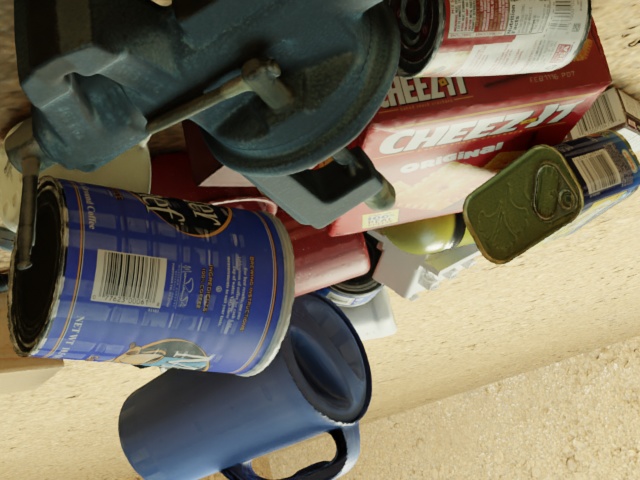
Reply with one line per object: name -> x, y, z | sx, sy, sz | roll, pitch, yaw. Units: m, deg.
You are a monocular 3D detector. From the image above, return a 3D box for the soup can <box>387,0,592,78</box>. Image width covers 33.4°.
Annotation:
soup can -> 0.090, -0.126, 0.594 | 0.102, 0.068, 0.069 | -7, 164, -26

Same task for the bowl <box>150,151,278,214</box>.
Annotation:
bowl -> -0.116, -0.022, 0.793 | 0.162, 0.055, 0.162 | -19, 169, -4

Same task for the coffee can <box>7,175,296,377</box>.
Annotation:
coffee can -> -0.100, 0.024, 0.625 | 0.140, 0.103, 0.103 | 9, 155, -30

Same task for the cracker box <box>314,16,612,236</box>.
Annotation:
cracker box -> 0.088, -0.078, 0.758 | 0.164, 0.072, 0.214 | -12, 164, -10

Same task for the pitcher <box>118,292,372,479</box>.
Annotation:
pitcher -> -0.075, 0.163, 1.027 | 0.243, 0.149, 0.145 | -30, 123, 31

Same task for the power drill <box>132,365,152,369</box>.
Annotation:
power drill -> -0.163, 0.054, 0.943 | 0.185, 0.057, 0.187 | -26, 143, 34

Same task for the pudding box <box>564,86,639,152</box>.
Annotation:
pudding box -> 0.221, -0.086, 0.915 | 0.114, 0.039, 0.089 | -21, 164, 31

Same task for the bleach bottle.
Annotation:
bleach bottle -> -0.049, 0.094, 1.109 | 0.251, 0.068, 0.102 | -15, 163, 4

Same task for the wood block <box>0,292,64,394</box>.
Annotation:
wood block -> -0.350, 0.095, 0.966 | 0.205, 0.090, 0.091 | -3, 162, -34

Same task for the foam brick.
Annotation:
foam brick -> -0.045, -0.068, 0.714 | 0.078, 0.053, 0.051 | 0, 160, -39

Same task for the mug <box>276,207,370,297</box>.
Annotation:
mug -> -0.006, 0.001, 0.948 | 0.081, 0.093, 0.117 | -18, -178, -3

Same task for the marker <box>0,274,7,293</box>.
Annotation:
marker -> -0.247, 0.032, 0.963 | 0.121, 0.020, 0.020 | -11, 165, -11

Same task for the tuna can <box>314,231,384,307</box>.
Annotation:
tuna can -> 0.028, 0.019, 1.033 | 0.086, 0.086, 0.034 | -9, 163, -17

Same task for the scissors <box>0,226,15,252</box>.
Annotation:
scissors -> -0.212, -0.001, 0.729 | 0.202, 0.016, 0.096 | 13, 180, 4

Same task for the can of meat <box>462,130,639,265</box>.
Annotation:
can of meat -> 0.166, -0.032, 0.757 | 0.083, 0.057, 0.102 | -17, 165, -40
